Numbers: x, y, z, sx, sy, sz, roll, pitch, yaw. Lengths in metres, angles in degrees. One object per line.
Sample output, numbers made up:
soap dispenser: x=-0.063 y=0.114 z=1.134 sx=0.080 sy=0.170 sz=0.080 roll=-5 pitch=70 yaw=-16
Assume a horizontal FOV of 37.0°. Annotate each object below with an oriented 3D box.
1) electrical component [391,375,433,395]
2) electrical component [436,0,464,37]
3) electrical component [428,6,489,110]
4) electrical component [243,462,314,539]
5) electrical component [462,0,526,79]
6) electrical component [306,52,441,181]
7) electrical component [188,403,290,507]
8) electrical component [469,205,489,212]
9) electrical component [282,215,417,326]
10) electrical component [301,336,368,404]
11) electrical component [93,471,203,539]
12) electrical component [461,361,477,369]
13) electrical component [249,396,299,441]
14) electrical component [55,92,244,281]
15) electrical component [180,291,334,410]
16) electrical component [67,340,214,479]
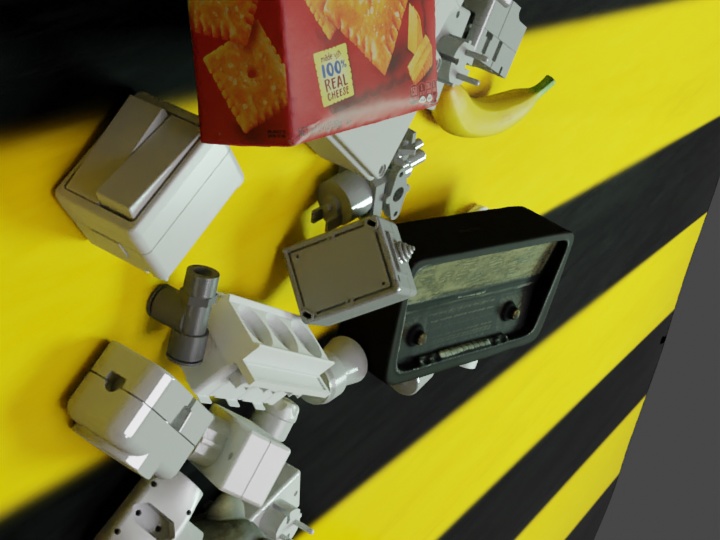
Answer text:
electrical component: x=0.059 y=0.096 z=1.108 sx=0.078 sy=0.040 sz=0.040 roll=-38 pitch=144 yaw=-45
electrical component: x=0.049 y=-0.221 z=0.784 sx=0.089 sy=0.050 sz=0.056 roll=-62 pitch=154 yaw=-6
electrical component: x=0.063 y=-0.165 z=0.833 sx=0.047 sy=0.076 sz=0.083 roll=0 pitch=113 yaw=-63
electrical component: x=-0.075 y=0.209 z=0.908 sx=0.083 sy=0.076 sz=0.047 roll=-40 pitch=146 yaw=-42
electrical component: x=0.098 y=-0.202 z=0.897 sx=0.089 sy=0.050 sz=0.055 roll=8 pitch=106 yaw=-64
electrical component: x=-0.001 y=-0.134 z=0.759 sx=0.108 sy=0.056 sz=0.109 roll=-63 pitch=155 yaw=-5
electrical component: x=-0.106 y=0.127 z=0.787 sx=0.076 sy=0.083 sz=0.047 roll=31 pitch=83 yaw=-27
electrical component: x=0.128 y=-0.023 z=1.119 sx=0.080 sy=0.051 sz=0.080 roll=-44 pitch=148 yaw=-37
electrical component: x=0.000 y=0.000 z=0.822 sx=0.061 sy=0.096 sz=0.061 roll=15 pitch=57 yaw=-71
electrical component: x=-0.026 y=0.087 z=0.927 sx=0.055 sy=0.045 sz=0.045 roll=-29 pitch=137 yaw=-51
electrical component: x=-0.140 y=0.191 z=0.772 sx=0.077 sy=0.079 sz=0.043 roll=-53 pitch=-165 yaw=-24
electrical component: x=0.113 y=0.066 z=1.179 sx=0.079 sy=0.044 sz=0.077 roll=3 pitch=110 yaw=-63
electrical component: x=-0.077 y=0.132 z=0.883 sx=0.061 sy=0.035 sz=0.035 roll=-63 pitch=155 yaw=0
electrical component: x=-0.114 y=-0.055 z=0.606 sx=0.096 sy=0.062 sz=0.061 roll=-55 pitch=154 yaw=-19
electrical component: x=-0.078 y=0.062 z=0.774 sx=0.063 sy=0.078 sz=0.121 roll=-38 pitch=158 yaw=12
electrical component: x=-0.143 y=0.096 z=0.697 sx=0.059 sy=0.054 sz=0.095 roll=-57 pitch=154 yaw=-17
